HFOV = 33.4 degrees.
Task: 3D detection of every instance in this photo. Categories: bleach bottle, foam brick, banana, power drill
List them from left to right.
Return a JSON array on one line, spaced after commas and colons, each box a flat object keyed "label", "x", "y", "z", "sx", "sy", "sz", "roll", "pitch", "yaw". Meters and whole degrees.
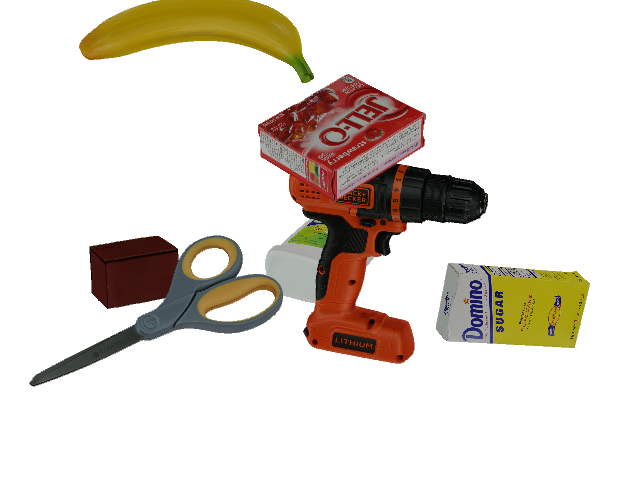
[{"label": "foam brick", "x": -0.189, "y": 0.031, "z": 1.081, "sx": 0.078, "sy": 0.051, "sz": 0.053, "roll": -10, "pitch": 21, "yaw": -27}, {"label": "banana", "x": -0.101, "y": -0.177, "z": 0.903, "sx": 0.198, "sy": 0.069, "sz": 0.037, "roll": 5, "pitch": -34, "yaw": 0}, {"label": "bleach bottle", "x": 0.034, "y": -0.016, "z": 1.337, "sx": 0.103, "sy": 0.068, "sz": 0.250, "roll": 13, "pitch": 35, "yaw": 23}, {"label": "power drill", "x": 0.058, "y": 0.018, "z": 1.001, "sx": 0.185, "sy": 0.188, "sz": 0.057, "roll": 9, "pitch": 20, "yaw": 17}]

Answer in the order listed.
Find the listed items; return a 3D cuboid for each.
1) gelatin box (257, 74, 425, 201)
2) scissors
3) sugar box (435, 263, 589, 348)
[{"label": "gelatin box", "x": 0.015, "y": -0.071, "z": 0.712, "sx": 0.089, "sy": 0.030, "sz": 0.073, "roll": -33, "pitch": 49, "yaw": -30}, {"label": "scissors", "x": -0.129, "y": 0.048, "z": 0.815, "sx": 0.201, "sy": 0.096, "sz": 0.016, "roll": -11, "pitch": -34, "yaw": -18}, {"label": "sugar box", "x": 0.239, "y": 0.082, "z": 1.330, "sx": 0.176, "sy": 0.093, "sz": 0.048, "roll": 3, "pitch": 19, "yaw": -15}]
